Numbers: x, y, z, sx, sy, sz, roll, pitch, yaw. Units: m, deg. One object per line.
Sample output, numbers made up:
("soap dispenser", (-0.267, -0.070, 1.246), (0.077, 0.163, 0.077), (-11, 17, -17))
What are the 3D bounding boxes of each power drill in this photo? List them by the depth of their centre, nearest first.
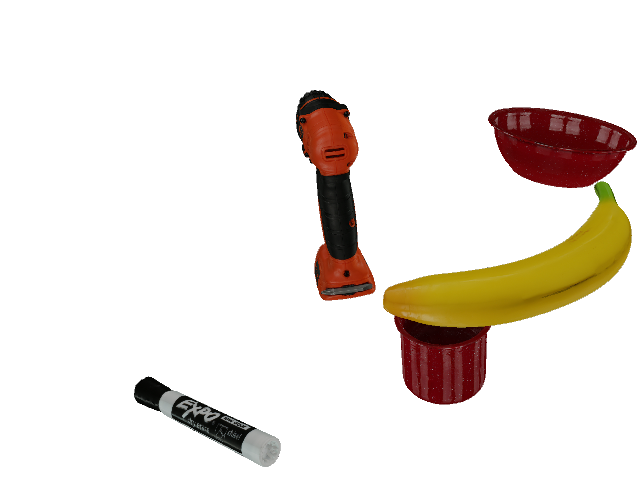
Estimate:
("power drill", (0.010, -0.048, 1.063), (0.057, 0.187, 0.184), (-9, 21, -1))

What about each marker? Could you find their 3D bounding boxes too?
("marker", (-0.074, 0.111, 0.665), (0.121, 0.020, 0.020), (17, 11, 39))

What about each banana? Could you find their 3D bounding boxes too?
("banana", (0.137, 0.020, 0.695), (0.197, 0.037, 0.070), (-23, 36, -24))

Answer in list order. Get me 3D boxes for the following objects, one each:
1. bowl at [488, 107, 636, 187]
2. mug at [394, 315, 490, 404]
("bowl", (0.260, -0.099, 1.174), (0.162, 0.055, 0.162), (6, 22, -3))
("mug", (0.123, 0.097, 1.041), (0.093, 0.081, 0.117), (6, 37, 16))
